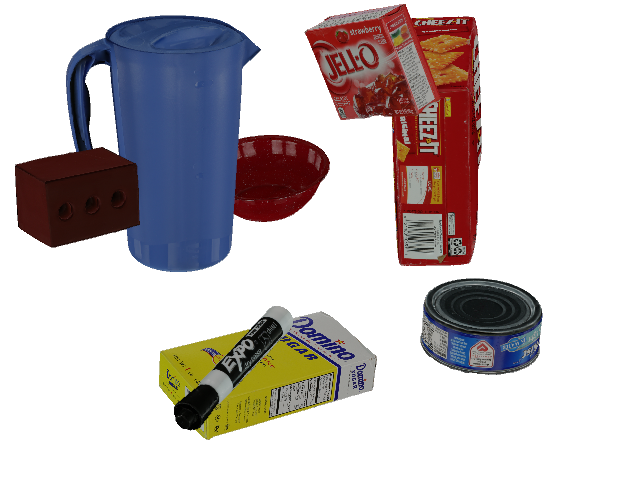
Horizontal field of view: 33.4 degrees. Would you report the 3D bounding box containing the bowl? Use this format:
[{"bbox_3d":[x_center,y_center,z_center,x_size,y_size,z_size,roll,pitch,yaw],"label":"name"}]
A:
[{"bbox_3d":[-0.069,-0.070,1.320,0.162,0.055,0.162,-2,33,1],"label":"bowl"}]

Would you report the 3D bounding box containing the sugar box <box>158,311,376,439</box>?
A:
[{"bbox_3d":[-0.047,0.117,0.964,0.175,0.048,0.093,-15,33,-30],"label":"sugar box"}]

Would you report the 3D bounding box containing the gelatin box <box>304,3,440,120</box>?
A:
[{"bbox_3d":[0.036,-0.125,0.762,0.030,0.073,0.089,-36,24,-30],"label":"gelatin box"}]

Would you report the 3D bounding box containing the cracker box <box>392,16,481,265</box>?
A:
[{"bbox_3d":[0.111,-0.097,0.977,0.072,0.164,0.213,0,27,10],"label":"cracker box"}]

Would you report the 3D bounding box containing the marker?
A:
[{"bbox_3d":[-0.051,0.075,0.636,0.020,0.020,0.121,0,25,28],"label":"marker"}]

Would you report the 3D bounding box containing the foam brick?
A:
[{"bbox_3d":[-0.184,-0.034,0.808,0.078,0.053,0.051,-18,31,-36],"label":"foam brick"}]

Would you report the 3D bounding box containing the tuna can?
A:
[{"bbox_3d":[0.115,0.060,0.766,0.086,0.034,0.086,1,25,0],"label":"tuna can"}]

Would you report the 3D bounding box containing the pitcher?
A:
[{"bbox_3d":[-0.153,-0.094,1.064,0.149,0.243,0.144,13,28,20],"label":"pitcher"}]
